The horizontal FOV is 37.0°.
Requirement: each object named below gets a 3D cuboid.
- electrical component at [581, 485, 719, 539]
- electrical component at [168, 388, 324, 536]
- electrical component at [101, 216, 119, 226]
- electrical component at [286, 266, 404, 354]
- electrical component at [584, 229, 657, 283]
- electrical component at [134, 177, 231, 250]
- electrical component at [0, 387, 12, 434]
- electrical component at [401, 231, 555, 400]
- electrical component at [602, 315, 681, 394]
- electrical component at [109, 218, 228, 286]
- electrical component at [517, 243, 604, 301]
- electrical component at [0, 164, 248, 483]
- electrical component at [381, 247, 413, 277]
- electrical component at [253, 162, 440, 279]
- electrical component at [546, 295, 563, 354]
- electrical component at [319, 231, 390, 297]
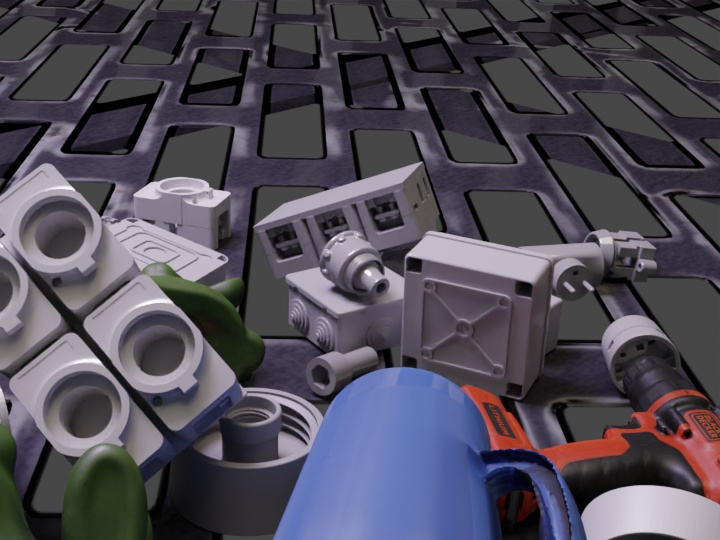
[{"bbox_3d":[0.167,0.162,0.589,0.099,0.099,0.064,10,31,17],"label":"electrical component"},{"bbox_3d":[-0.072,0.117,0.707,0.108,0.060,0.108,2,24,-1],"label":"electrical component"},{"bbox_3d":[-0.243,-0.013,0.984,0.042,0.063,0.081,16,27,31],"label":"electrical component"},{"bbox_3d":[-0.006,0.033,0.921,0.100,0.048,0.100,-13,28,-32],"label":"electrical component"},{"bbox_3d":[0.254,-0.015,1.064,0.055,0.048,0.066,4,22,-15],"label":"electrical component"},{"bbox_3d":[-0.183,-0.060,1.108,0.089,0.055,0.050,9,24,14],"label":"electrical component"},{"bbox_3d":[-0.266,0.100,0.670,0.060,0.105,0.186,-12,28,-30],"label":"electrical component"},{"bbox_3d":[0.092,0.035,0.853,0.109,0.108,0.056,13,28,22],"label":"electrical component"},{"bbox_3d":[0.223,0.067,0.861,0.055,0.055,0.047,2,20,0],"label":"electrical component"},{"bbox_3d":[-0.180,0.008,0.931,0.113,0.057,0.078,22,29,19],"label":"electrical component"},{"bbox_3d":[0.194,0.004,1.014,0.077,0.043,0.079,-4,24,-14],"label":"electrical component"},{"bbox_3d":[-0.172,0.037,0.661,0.105,0.060,0.186,-41,77,-12],"label":"electrical component"},{"bbox_3d":[0.042,-0.003,1.016,0.043,0.043,0.081,17,27,29],"label":"electrical component"},{"bbox_3d":[-0.009,-0.043,1.007,0.150,0.061,0.089,-15,13,20],"label":"electrical component"},{"bbox_3d":[0.145,0.036,0.931,0.066,0.047,0.077,20,29,35],"label":"electrical component"},{"bbox_3d":[0.000,0.000,0.879,0.048,0.048,0.062,-13,35,-32],"label":"electrical component"}]
